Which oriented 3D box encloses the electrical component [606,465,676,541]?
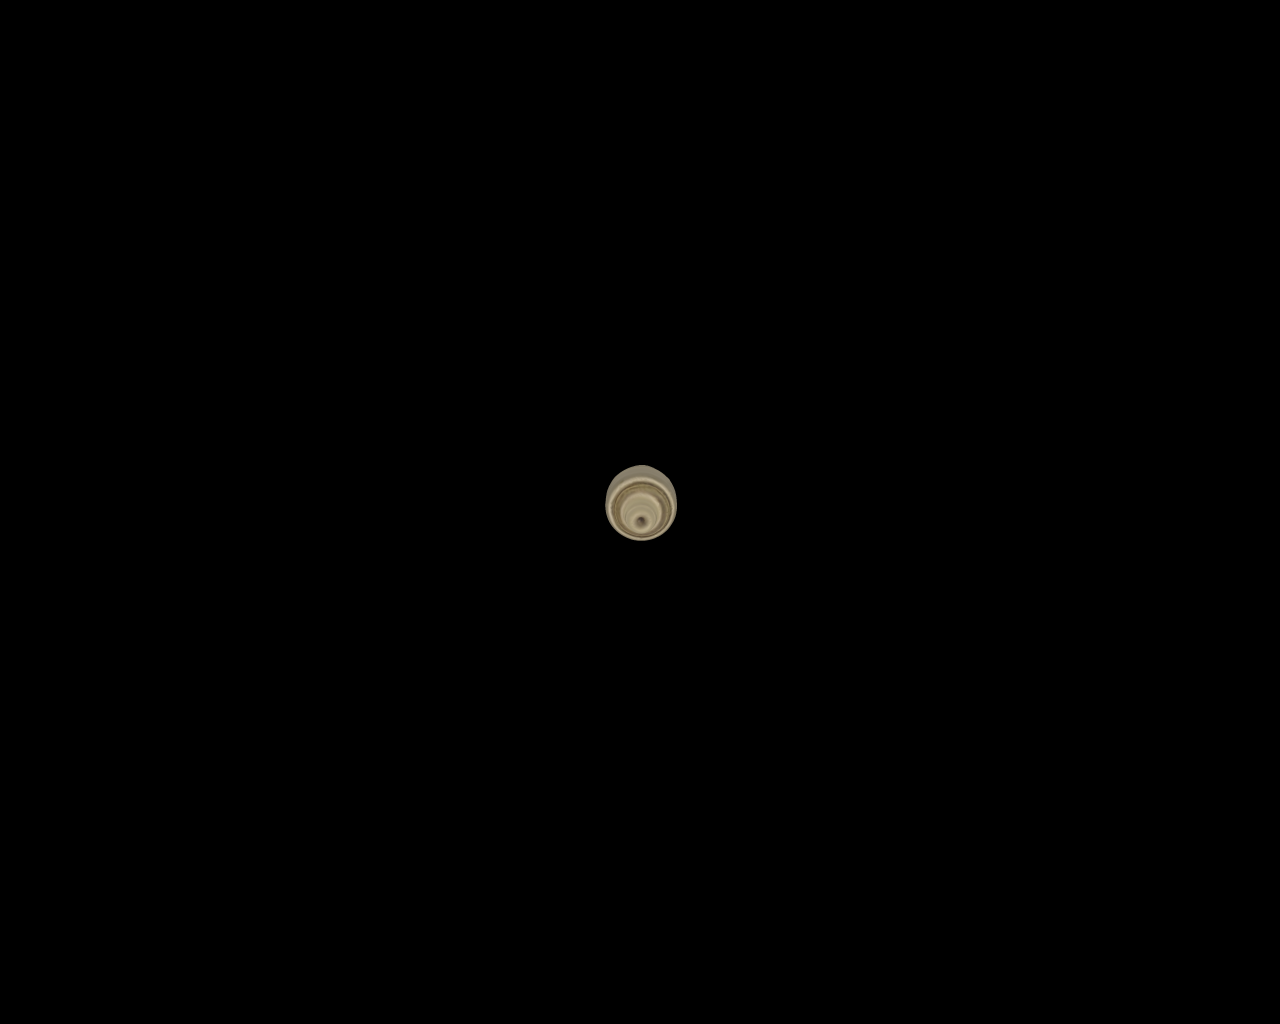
[{"bbox_3d":[0.001,-0.003,0.650,0.043,0.043,0.062,0,16,0],"label":"electrical component"}]
